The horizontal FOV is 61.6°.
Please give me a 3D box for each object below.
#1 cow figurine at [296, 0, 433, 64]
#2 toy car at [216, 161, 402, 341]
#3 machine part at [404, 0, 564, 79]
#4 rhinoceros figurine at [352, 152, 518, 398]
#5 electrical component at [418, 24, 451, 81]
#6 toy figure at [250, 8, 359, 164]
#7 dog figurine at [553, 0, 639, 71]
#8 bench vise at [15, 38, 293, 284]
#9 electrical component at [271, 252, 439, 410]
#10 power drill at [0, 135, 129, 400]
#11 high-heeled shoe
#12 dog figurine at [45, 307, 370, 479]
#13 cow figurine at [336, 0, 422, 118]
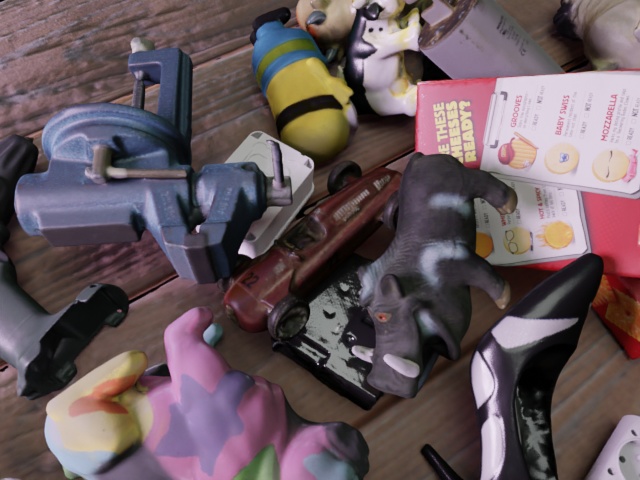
[{"bbox_3d":[0.063,-0.278,0.633,0.195,0.085,0.127,-1,52,24],"label":"cow figurine"},{"bbox_3d":[-0.001,-0.001,0.465,0.202,0.053,0.089,-42,46,-15],"label":"toy car"},{"bbox_3d":[0.183,-0.170,0.535,0.243,0.079,0.079,33,61,-24],"label":"machine part"},{"bbox_3d":[0.084,0.026,0.416,0.112,0.073,0.190,15,85,-24],"label":"rhinoceros figurine"},{"bbox_3d":[0.181,-0.232,0.653,0.119,0.047,0.075,-4,63,-6],"label":"electrical component"},{"bbox_3d":[-0.025,-0.165,0.590,0.089,0.082,0.180,-31,76,3],"label":"toy figure"},{"bbox_3d":[0.379,-0.235,0.650,0.172,0.121,0.191,35,41,-22],"label":"dog figurine"},{"bbox_3d":[-0.135,-0.084,0.462,0.224,0.128,0.240,-9,62,6],"label":"bench vise"},{"bbox_3d":[0.040,0.080,0.481,0.134,0.058,0.115,29,67,11],"label":"electrical component"},{"bbox_3d":[-0.277,0.024,0.477,0.207,0.086,0.232,31,67,7],"label":"power drill"},{"bbox_3d":[0.178,0.141,0.403,0.145,0.086,0.248,42,105,38],"label":"high-heeled shoe"},{"bbox_3d":[-0.072,0.169,0.403,0.191,0.108,0.219,-33,72,-19],"label":"dog figurine"},{"bbox_3d":[0.062,-0.214,0.576,0.098,0.167,0.068,-2,31,12],"label":"cow figurine"}]
